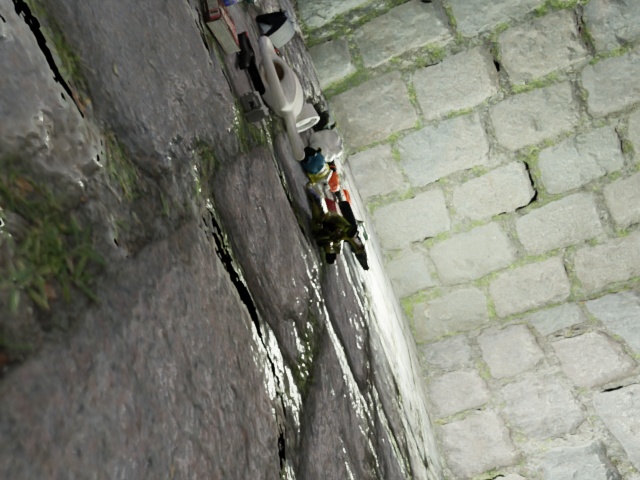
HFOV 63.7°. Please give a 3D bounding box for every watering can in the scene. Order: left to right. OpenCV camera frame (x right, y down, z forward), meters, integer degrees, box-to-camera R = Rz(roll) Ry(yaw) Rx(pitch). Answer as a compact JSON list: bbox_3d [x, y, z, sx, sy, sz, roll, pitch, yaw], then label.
[{"bbox_3d":[-0.095,-0.371,1.386,0.225,0.104,0.348,-11,84,-81],"label":"watering can"}]

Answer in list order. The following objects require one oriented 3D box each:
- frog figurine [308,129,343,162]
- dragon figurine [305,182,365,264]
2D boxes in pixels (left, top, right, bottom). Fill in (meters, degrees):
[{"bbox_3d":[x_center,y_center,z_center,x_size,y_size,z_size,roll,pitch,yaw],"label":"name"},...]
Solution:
[{"bbox_3d":[0.015,-0.352,1.923,0.138,0.121,0.160,39,17,8],"label":"frog figurine"},{"bbox_3d":[0.005,-0.074,1.480,0.248,0.122,0.401,57,-5,46],"label":"dragon figurine"}]
